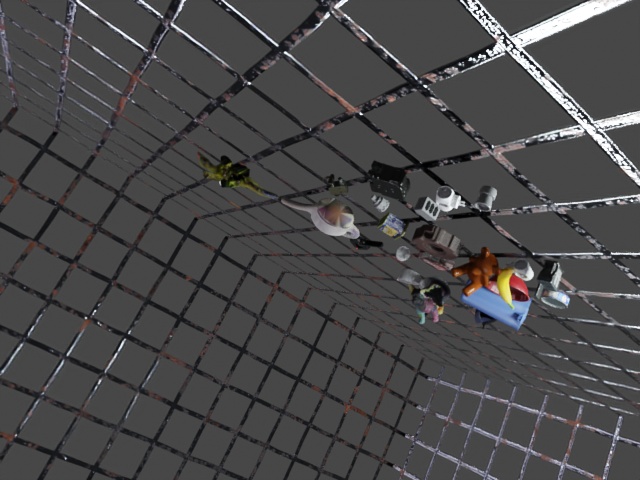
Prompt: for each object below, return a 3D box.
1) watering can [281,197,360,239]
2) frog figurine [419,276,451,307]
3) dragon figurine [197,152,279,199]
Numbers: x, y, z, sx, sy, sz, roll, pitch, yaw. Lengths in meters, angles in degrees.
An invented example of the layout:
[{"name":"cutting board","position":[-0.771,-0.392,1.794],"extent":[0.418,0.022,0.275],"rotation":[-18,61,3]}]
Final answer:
[{"name":"watering can","position":[0.006,-0.102,2.029],"extent":[0.347,0.105,0.221],"rotation":[28,163,-1]},{"name":"frog figurine","position":[0.503,0.206,2.267],"extent":[0.137,0.121,0.162],"rotation":[18,-161,4]},{"name":"dragon figurine","position":[-0.352,-0.262,2.184],"extent":[0.410,0.122,0.243],"rotation":[29,-178,-1]}]
